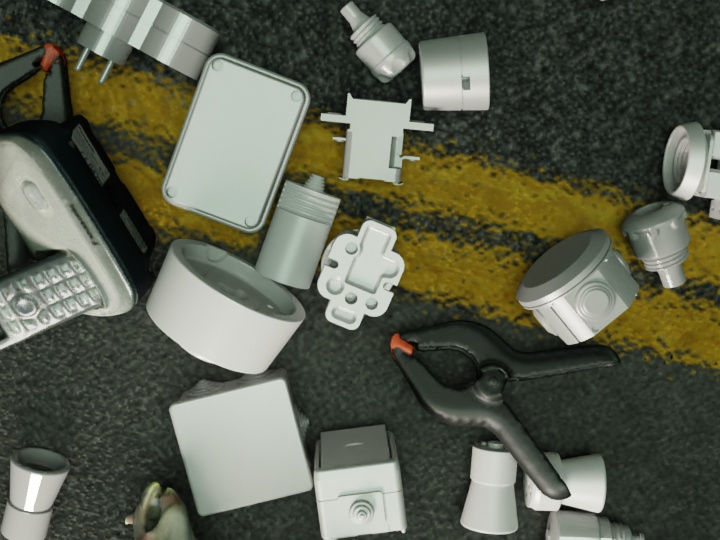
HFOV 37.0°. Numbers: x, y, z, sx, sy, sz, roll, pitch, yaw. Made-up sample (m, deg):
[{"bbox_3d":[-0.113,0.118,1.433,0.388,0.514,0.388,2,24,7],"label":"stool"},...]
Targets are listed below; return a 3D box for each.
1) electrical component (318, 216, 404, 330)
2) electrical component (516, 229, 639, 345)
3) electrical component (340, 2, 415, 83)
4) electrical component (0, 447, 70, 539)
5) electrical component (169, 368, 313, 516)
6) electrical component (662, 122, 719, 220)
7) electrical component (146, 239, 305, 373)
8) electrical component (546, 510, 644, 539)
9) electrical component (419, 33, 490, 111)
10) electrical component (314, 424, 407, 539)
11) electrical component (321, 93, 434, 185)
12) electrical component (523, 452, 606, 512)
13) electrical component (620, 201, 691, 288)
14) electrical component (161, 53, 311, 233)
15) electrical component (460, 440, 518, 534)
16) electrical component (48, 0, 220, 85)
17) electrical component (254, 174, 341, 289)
[{"bbox_3d":[0.000,0.000,0.790,0.058,0.057,0.078,22,96,-4],"label":"electrical component"},{"bbox_3d":[0.159,0.011,0.785,0.080,0.080,0.051,-40,102,4],"label":"electrical component"},{"bbox_3d":[0.010,-0.168,0.779,0.035,0.035,0.061,-41,95,4],"label":"electrical component"},{"bbox_3d":[-0.249,0.173,0.816,0.044,0.044,0.065,16,102,-3],"label":"electrical component"},{"bbox_3d":[-0.087,0.127,0.809,0.100,0.048,0.099,-14,98,1],"label":"electrical component"},{"bbox_3d":[0.258,-0.077,0.786,0.057,0.058,0.078,6,98,-5],"label":"electrical component"},{"bbox_3d":[-0.101,0.031,0.770,0.108,0.108,0.060,30,102,-5],"label":"electrical component"},{"bbox_3d":[0.180,0.207,0.831,0.078,0.040,0.040,3,98,-2],"label":"electrical component"},{"bbox_3d":[0.068,-0.141,0.775,0.047,0.055,0.055,-4,98,3],"label":"electrical component"},{"bbox_3d":[-0.001,0.156,0.791,0.062,0.096,0.061,-7,98,0],"label":"electrical component"},{"bbox_3d":[0.011,-0.096,0.785,0.081,0.042,0.063,6,99,-1],"label":"electrical component"},{"bbox_3d":[0.156,0.162,0.822,0.055,0.045,0.045,2,98,-1],"label":"electrical component"},{"bbox_3d":[0.225,-0.017,0.801,0.048,0.048,0.062,-23,104,2],"label":"electrical component"},{"bbox_3d":[-0.088,-0.091,0.776,0.078,0.057,0.113,21,97,-4],"label":"electrical component"},{"bbox_3d":[0.101,0.164,0.824,0.044,0.044,0.065,4,93,-2],"label":"electrical component"},{"bbox_3d":[-0.177,-0.169,0.765,0.138,0.052,0.073,28,96,-5],"label":"electrical component"},{"bbox_3d":[-0.044,-0.031,0.792,0.043,0.043,0.081,20,97,-4],"label":"electrical component"}]
